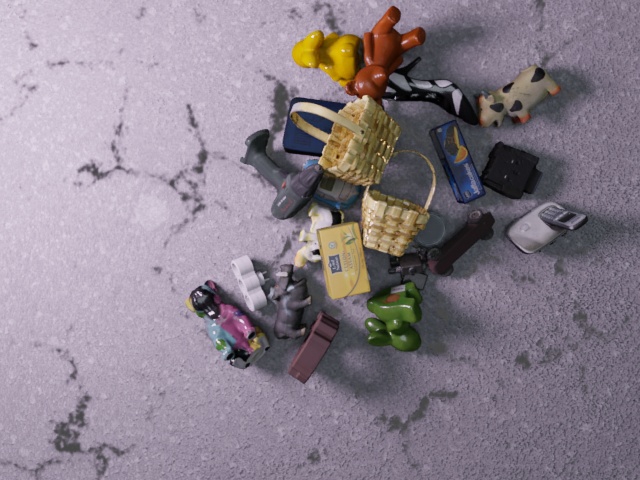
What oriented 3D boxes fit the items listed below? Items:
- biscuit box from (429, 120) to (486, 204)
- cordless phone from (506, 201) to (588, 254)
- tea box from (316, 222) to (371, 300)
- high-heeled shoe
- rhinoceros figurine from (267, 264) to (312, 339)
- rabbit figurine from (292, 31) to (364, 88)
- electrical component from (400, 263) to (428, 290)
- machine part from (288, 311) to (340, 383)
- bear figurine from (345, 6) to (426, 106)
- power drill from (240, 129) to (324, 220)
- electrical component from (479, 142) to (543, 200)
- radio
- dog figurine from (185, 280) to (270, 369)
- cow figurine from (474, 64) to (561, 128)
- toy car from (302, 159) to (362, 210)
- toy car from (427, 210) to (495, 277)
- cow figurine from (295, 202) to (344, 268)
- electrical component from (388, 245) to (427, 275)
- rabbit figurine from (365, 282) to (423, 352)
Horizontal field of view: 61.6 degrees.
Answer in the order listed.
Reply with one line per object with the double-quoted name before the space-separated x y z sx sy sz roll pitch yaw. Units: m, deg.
"biscuit box" 0.339 -0.190 1.326 0.063 0.059 0.202 -23 93 2
"cordless phone" 0.542 -0.021 1.273 0.146 0.184 0.088 -35 97 2
"tea box" 0.055 0.047 1.284 0.098 0.068 0.169 -14 98 -8
"high-heeled shoe" 0.257 -0.332 1.310 0.145 0.086 0.249 -44 86 5
"rhinoceros figurine" -0.075 0.154 1.345 0.112 0.073 0.190 4 94 2
"rabbit figurine" 0.008 -0.435 1.283 0.173 0.162 0.121 13 106 17
"electrical component" 0.237 0.099 1.363 0.063 0.021 0.094 19 94 0
"machine part" -0.016 0.259 1.305 0.056 0.179 0.179 31 93 1
"bear figurine" 0.143 -0.405 1.225 0.120 0.132 0.196 30 67 -25
"power drill" -0.091 -0.165 1.274 0.207 0.232 0.086 45 54 9
"electrical component" 0.475 -0.166 1.328 0.134 0.058 0.114 22 95 0
"radio" 0.029 -0.268 1.319 0.230 0.073 0.131 7 93 -2
"dog figurine" -0.240 0.201 1.337 0.108 0.191 0.219 -43 60 -7
"cow figurine" 0.465 -0.345 1.304 0.195 0.085 0.127 -41 98 5
"toy car" 0.027 -0.141 1.311 0.162 0.103 0.109 22 92 -3
"toy car" 0.347 0.005 1.331 0.202 0.053 0.089 -44 126 2
"cow figurine" -0.003 -0.003 1.339 0.098 0.068 0.167 18 94 -6
"electrical component" 0.219 0.049 1.340 0.102 0.078 0.045 -6 117 7
"rabbit figurine" 0.189 0.213 1.324 0.159 0.121 0.170 -16 114 9
